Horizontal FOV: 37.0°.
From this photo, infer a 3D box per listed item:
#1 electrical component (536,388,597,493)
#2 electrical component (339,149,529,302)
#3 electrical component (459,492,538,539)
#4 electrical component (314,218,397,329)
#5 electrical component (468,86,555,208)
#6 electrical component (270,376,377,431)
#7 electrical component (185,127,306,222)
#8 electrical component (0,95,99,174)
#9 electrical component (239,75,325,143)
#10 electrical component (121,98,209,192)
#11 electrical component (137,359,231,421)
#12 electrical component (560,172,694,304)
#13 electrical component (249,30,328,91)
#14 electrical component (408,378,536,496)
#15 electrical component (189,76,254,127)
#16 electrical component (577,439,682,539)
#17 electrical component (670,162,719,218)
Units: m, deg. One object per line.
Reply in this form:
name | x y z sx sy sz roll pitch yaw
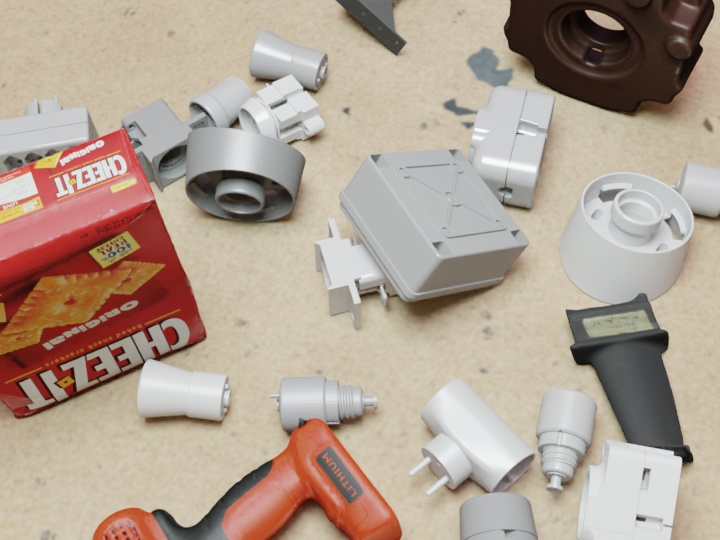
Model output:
electrical component | 0.147 0.122 0.776 0.040 0.040 0.078 11 61 10
electrical component | 0.057 -0.037 0.837 0.109 0.056 0.108 -9 56 -42
electrical component | 0.095 0.183 0.736 0.055 0.055 0.047 -4 56 1
electrical component | 0.000 0.000 0.857 0.064 0.042 0.081 -13 60 -9
electrical component | 0.125 -0.105 0.904 0.059 0.053 0.095 12 61 10
electrical component | -0.026 0.099 0.800 0.078 0.040 0.040 -2 59 2
electrical component | -0.095 -0.082 0.880 0.099 0.099 0.064 3 66 5
electrical component | -0.274 -0.123 0.940 0.083 0.047 0.075 -10 59 -3
electrical component | -0.072 -0.134 0.937 0.055 0.048 0.066 -28 62 -21
electrical component | -0.171 -0.111 0.931 0.081 0.042 0.063 -31 61 -15
electrical component | -0.131 0.093 0.810 0.065 0.044 0.044 7 60 2
electrical component | 0.215 -0.028 0.862 0.099 0.064 0.099 4 48 -4
electrical component | -0.062 -0.187 0.971 0.065 0.044 0.044 18 62 8
electrical component | 0.071 0.130 0.774 0.079 0.043 0.077 -36 64 -17
electrical component | -0.121 -0.145 0.950 0.040 0.040 0.046 37 63 22
electrical component | 0.179 0.164 0.727 0.056 0.050 0.089 9 88 9
electrical component | 0.294 -0.062 0.877 0.078 0.040 0.040 13 61 11
